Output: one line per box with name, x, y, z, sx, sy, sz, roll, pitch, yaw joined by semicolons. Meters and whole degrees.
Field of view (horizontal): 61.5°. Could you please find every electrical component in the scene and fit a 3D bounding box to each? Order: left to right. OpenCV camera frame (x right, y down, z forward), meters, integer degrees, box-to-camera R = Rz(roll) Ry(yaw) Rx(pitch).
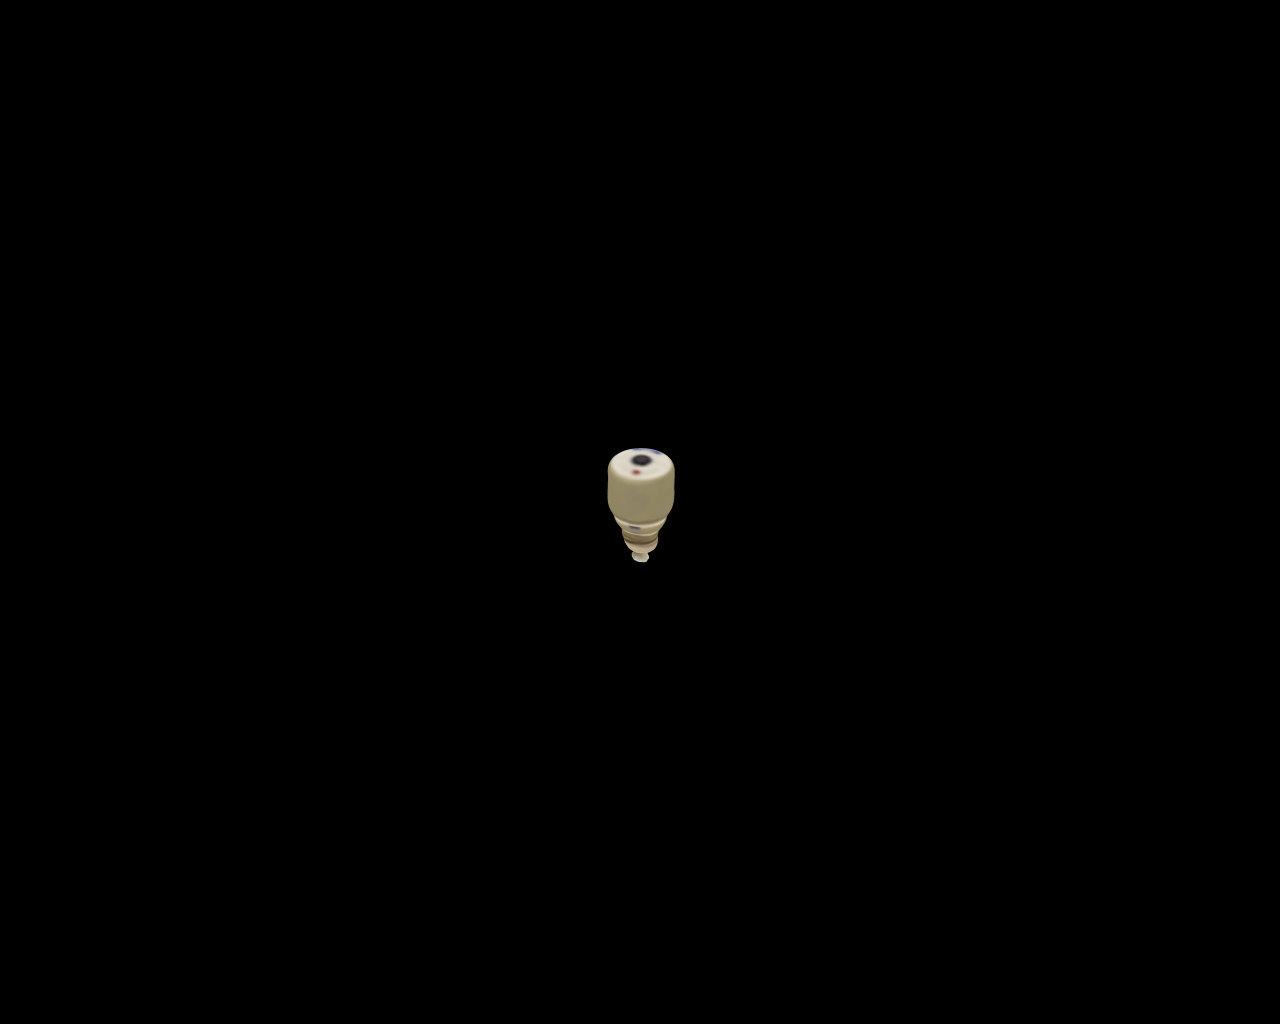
electrical component;0.001;-0.003;0.650;0.040;0.078;0.040;0;35;0
